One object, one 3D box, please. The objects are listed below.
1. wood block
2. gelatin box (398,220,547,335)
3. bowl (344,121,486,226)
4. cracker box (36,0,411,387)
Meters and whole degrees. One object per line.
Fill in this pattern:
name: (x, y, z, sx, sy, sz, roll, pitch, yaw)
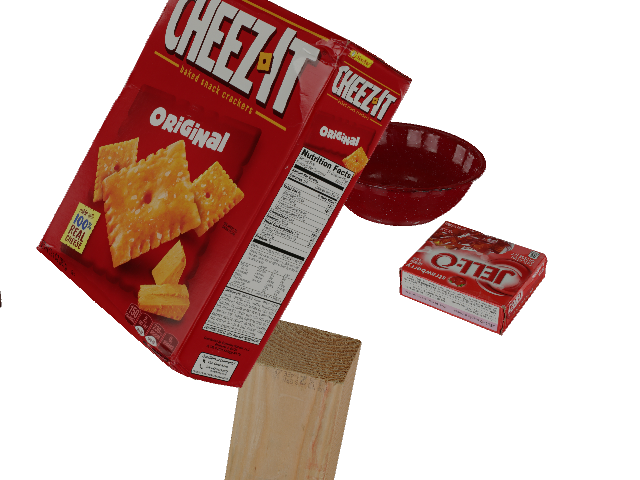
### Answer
wood block: (-0.031, 0.187, 0.960, 0.090, 0.206, 0.090, 13, 22, 8)
gelatin box: (0.115, 0.026, 0.807, 0.089, 0.030, 0.073, 21, 43, 28)
bowl: (0.071, -0.057, 0.998, 0.162, 0.055, 0.162, 3, 27, -2)
cracker box: (-0.068, -0.044, 0.657, 0.164, 0.214, 0.072, 34, 8, 40)
